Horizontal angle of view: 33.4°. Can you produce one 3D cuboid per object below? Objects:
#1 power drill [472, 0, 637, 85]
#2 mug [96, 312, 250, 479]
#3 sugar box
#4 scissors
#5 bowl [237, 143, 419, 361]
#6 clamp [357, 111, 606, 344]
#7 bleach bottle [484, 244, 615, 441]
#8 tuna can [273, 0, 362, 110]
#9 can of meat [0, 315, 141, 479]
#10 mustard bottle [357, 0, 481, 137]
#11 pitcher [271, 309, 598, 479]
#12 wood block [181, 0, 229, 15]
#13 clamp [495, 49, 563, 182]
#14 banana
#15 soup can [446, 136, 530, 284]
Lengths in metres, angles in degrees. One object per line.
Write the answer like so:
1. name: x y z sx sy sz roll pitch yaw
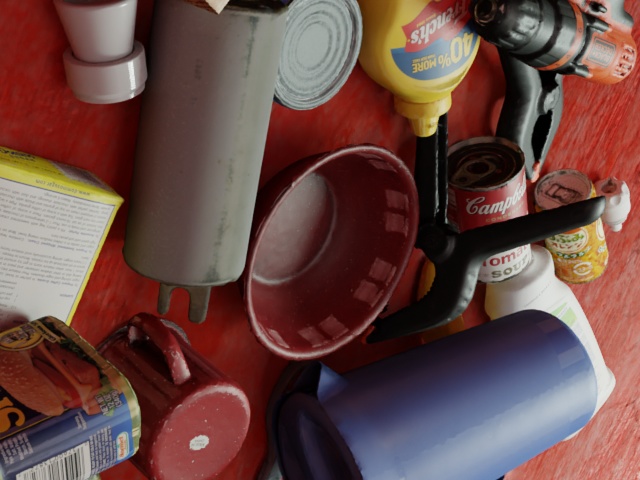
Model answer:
1. power drill: 0.189 -0.205 0.735 0.184 0.057 0.188 4 113 -50
2. mug: -0.100 0.100 0.691 0.093 0.082 0.117 -25 129 -33
3. sugar box: -0.187 0.038 0.598 0.093 0.048 0.176 16 105 -48
4. scissors: -0.026 0.185 0.865 0.096 0.016 0.202 -2 115 -44
5. bowl: -0.005 0.001 0.747 0.161 0.055 0.162 -23 127 -34
6. clamp: 0.086 -0.011 0.802 0.210 0.165 0.036 -49 160 22
7. bleach bottle: 0.212 0.082 1.007 0.102 0.068 0.250 -46 135 -20
8. tuna can: -0.013 -0.127 0.676 0.086 0.034 0.086 -27 132 -35
9. can of meat: -0.153 0.089 0.551 0.083 0.102 0.057 -22 129 -35
10. mustard bottle: 0.067 -0.157 0.723 0.096 0.058 0.192 -26 130 -27
11. pitcher: 0.096 0.150 0.827 0.242 0.145 0.149 -19 147 -28
12. wood block: -0.041 -0.232 0.548 0.206 0.090 0.090 -54 139 -6
13. clamp: 0.179 -0.129 0.864 0.120 0.039 0.171 -37 143 -27
14. banana: 0.129 0.097 0.931 0.197 0.037 0.069 47 71 -33
15. soup can: 0.134 -0.023 0.861 0.068 0.069 0.102 -36 135 -25
